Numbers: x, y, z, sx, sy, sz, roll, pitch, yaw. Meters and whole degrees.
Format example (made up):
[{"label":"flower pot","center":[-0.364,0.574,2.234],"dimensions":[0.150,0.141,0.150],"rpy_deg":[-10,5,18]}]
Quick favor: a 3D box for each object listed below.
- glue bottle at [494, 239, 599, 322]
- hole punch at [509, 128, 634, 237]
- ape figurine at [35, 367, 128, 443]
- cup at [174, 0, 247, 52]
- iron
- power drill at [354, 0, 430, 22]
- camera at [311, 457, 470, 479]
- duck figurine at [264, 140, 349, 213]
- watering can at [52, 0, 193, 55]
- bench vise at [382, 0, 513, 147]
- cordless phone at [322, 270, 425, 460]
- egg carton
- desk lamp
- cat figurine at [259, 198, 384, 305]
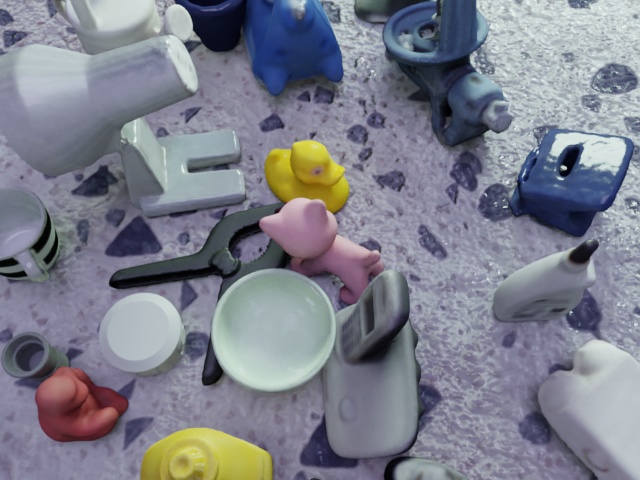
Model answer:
[{"label":"glue bottle","center":[0.226,0.038,0.550],"dimensions":[0.078,0.173,0.037],"rpy_deg":[-1,66,-1]},{"label":"hole punch","center":[0.280,-0.072,0.644],"dimensions":[0.101,0.091,0.109],"rpy_deg":[27,69,11]},{"label":"ape figurine","center":[-0.234,0.152,0.538],"dimensions":[0.076,0.092,0.077],"rpy_deg":[-25,69,-11]},{"label":"cup","center":[-0.136,-0.302,0.737],"dimensions":[0.091,0.095,0.117],"rpy_deg":[-7,66,-3]},{"label":"iron","center":[-0.050,-0.316,0.719],"dimensions":[0.118,0.141,0.258],"rpy_deg":[-15,67,-7]},{"label":"power drill","center":[0.096,-0.371,0.709],"dimensions":[0.229,0.208,0.075],"rpy_deg":[8,66,3]},{"label":"camera","center":[0.048,0.248,0.495],"dimensions":[0.136,0.101,0.143],"rpy_deg":[23,68,9]},{"label":"duck figurine","center":[-0.015,-0.081,0.647],"dimensions":[0.104,0.086,0.077],"rpy_deg":[27,69,11]},{"label":"watering can","center":[-0.232,-0.264,0.665],"dimensions":[0.173,0.194,0.101],"rpy_deg":[-1,66,-1]},{"label":"bench vise","center":[0.159,-0.227,0.640],"dimensions":[0.207,0.220,0.122],"rpy_deg":[42,72,16]},{"label":"cordless phone","center":[0.049,0.113,0.508],"dimensions":[0.094,0.185,0.147],"rpy_deg":[-4,66,-2]},{"label":"egg carton","center":[0.286,0.177,0.546],"dimensions":[0.107,0.069,0.150],"rpy_deg":[-37,72,-15]},{"label":"desk lamp","center":[-0.192,-0.118,0.591],"dimensions":[0.203,0.213,0.118],"rpy_deg":[-10,67,-5]},{"label":"cat figurine","center":[0.005,0.002,0.593],"dimensions":[0.127,0.118,0.067],"rpy_deg":[25,68,10]}]
